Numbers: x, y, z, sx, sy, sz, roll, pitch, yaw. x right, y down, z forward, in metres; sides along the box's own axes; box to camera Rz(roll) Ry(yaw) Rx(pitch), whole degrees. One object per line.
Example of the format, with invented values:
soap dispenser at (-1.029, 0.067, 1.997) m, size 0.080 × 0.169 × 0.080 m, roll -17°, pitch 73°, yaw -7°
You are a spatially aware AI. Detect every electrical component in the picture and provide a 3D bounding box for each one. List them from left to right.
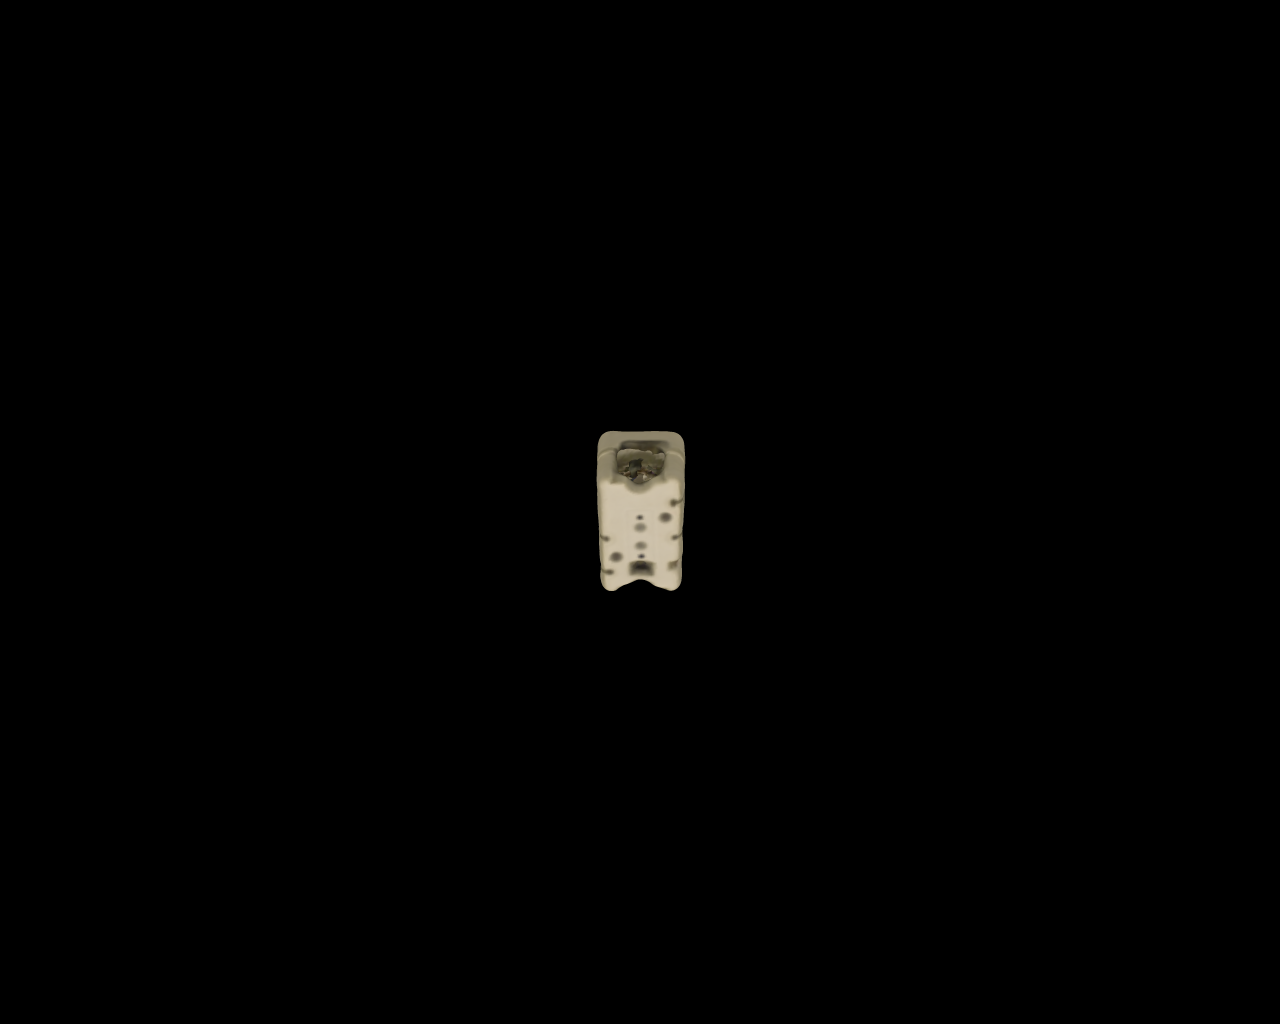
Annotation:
electrical component at (0.001, -0.003, 0.650) m, size 0.050 × 0.089 × 0.056 m, roll 0°, pitch 40°, yaw 0°
